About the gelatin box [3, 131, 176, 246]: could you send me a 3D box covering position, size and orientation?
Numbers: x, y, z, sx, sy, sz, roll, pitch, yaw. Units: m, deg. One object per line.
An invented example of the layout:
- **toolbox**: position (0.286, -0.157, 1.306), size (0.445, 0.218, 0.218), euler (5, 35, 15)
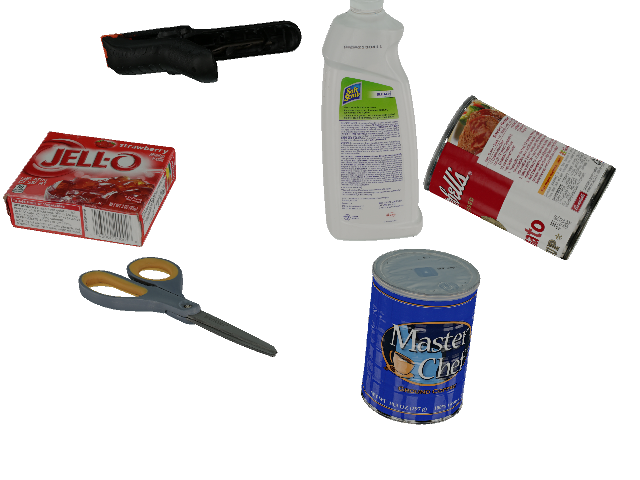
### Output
- **gelatin box**: position (-0.145, -0.035, 0.680), size (0.089, 0.030, 0.073), euler (9, 40, 8)

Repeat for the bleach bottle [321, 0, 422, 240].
- **bleach bottle**: position (0.052, -0.122, 1.036), size (0.102, 0.251, 0.068), euler (-4, 31, -6)

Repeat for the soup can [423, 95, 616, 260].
- **soup can**: position (0.126, -0.040, 0.680), size (0.102, 0.068, 0.068), euler (29, 7, 13)

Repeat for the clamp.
- **clamp**: position (-0.103, -0.156, 0.861), size (0.172, 0.039, 0.120), euler (15, 25, 41)

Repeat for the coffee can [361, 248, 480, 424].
- **coffee can**: position (0.096, 0.092, 1.039), size (0.103, 0.140, 0.103), euler (3, 24, -2)

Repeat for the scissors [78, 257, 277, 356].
- **scissors**: position (-0.106, 0.050, 0.885), size (0.202, 0.016, 0.096), euler (13, 26, 22)
